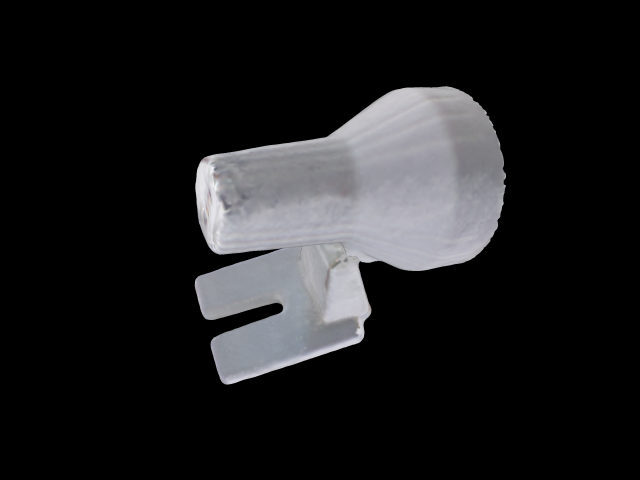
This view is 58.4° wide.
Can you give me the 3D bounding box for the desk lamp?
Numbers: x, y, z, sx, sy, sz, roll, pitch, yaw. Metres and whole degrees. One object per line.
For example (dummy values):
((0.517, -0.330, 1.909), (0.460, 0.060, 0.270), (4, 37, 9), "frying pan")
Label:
((0.004, 0.001, 0.400), (0.203, 0.214, 0.117), (-18, 61, -10), "desk lamp")
